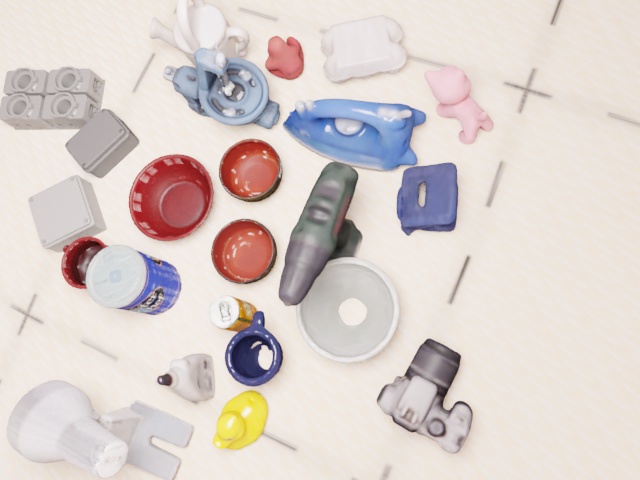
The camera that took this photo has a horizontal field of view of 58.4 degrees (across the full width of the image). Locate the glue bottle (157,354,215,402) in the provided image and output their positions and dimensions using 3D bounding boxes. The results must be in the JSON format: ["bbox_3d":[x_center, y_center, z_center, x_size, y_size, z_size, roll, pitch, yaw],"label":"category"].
[{"bbox_3d":[-0.214,0.218,0.906,0.037,0.173,0.078,-7,77,9],"label":"glue bottle"}]

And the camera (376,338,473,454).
[{"bbox_3d":[0.174,0.230,0.869,0.143,0.101,0.137,27,84,15],"label":"camera"}]

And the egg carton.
[{"bbox_3d":[0.077,-0.340,1.026,0.150,0.069,0.107,-10,76,9],"label":"egg carton"}]

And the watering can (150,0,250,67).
[{"bbox_3d":[-0.217,-0.369,1.022,0.172,0.194,0.101,-17,75,7],"label":"watering can"}]

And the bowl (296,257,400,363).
[{"bbox_3d":[0.049,0.116,0.930,0.167,0.075,0.167,-2,78,10],"label":"bowl"}]

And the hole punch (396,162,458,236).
[{"bbox_3d":[0.176,-0.067,0.937,0.101,0.091,0.109,2,78,11],"label":"hole punch"}]

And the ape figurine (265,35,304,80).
[{"bbox_3d":[-0.069,-0.338,1.041,0.078,0.092,0.076,-28,74,4],"label":"ape figurine"}]

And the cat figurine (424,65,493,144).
[{"bbox_3d":[0.232,-0.236,0.949,0.067,0.118,0.127,-39,74,1],"label":"cat figurine"}]

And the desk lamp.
[{"bbox_3d":[-0.336,0.303,0.890,0.203,0.214,0.118,17,82,14],"label":"desk lamp"}]

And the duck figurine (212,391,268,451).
[{"bbox_3d":[-0.134,0.292,0.921,0.077,0.086,0.104,35,86,16],"label":"duck figurine"}]

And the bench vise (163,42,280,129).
[{"bbox_3d":[-0.188,-0.262,0.981,0.207,0.220,0.121,2,78,11],"label":"bench vise"}]

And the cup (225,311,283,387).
[{"bbox_3d":[-0.096,0.177,0.934,0.091,0.095,0.118,3,79,11],"label":"cup"}]

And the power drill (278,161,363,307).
[{"bbox_3d":[0.008,0.003,0.892,0.075,0.208,0.230,15,81,14],"label":"power drill"}]

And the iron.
[{"bbox_3d":[0.043,-0.200,0.965,0.257,0.141,0.119,10,80,13],"label":"iron"}]
